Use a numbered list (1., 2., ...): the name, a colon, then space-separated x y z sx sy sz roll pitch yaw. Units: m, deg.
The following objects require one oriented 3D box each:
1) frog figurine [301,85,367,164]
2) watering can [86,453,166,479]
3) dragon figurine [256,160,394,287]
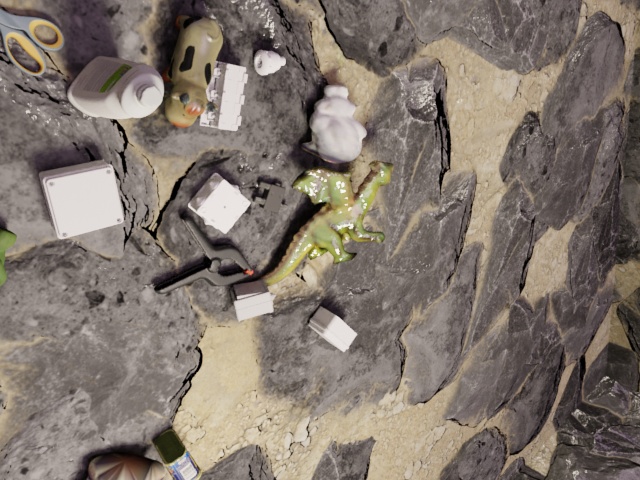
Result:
1. frog figurine: 0.042 -0.253 1.130 0.137 0.125 0.157 13 111 -22
2. watering can: -0.385 0.566 1.087 0.346 0.105 0.223 14 98 -27
3. dragon figurine: 0.004 -0.058 1.162 0.412 0.124 0.238 -27 122 -12
